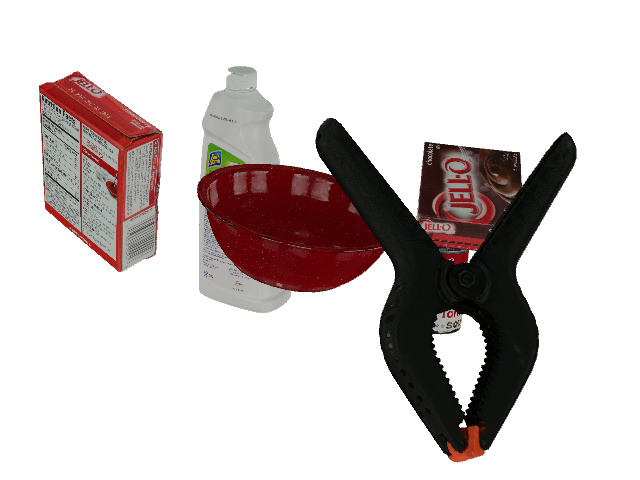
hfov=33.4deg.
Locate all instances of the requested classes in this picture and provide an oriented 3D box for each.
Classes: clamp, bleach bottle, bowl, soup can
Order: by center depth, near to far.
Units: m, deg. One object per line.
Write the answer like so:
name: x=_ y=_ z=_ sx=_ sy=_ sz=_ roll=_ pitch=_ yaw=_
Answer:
clamp: x=0.070 y=0.021 z=0.629 sx=0.164 sy=0.210 sz=0.036 roll=8 pitch=-18 yaw=-8
bowl: x=-0.019 y=-0.005 z=0.825 sx=0.162 sy=0.055 sz=0.162 roll=10 pitch=23 yaw=-5
bleach bottle: x=-0.078 y=-0.055 z=1.120 sx=0.103 sy=0.251 sz=0.068 roll=14 pitch=25 yaw=25
soup can: x=0.137 y=0.052 z=1.258 sx=0.068 sy=0.102 sz=0.068 roll=4 pitch=15 yaw=-1

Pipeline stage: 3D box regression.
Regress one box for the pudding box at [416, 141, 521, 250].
pudding box: x=0.132 y=-0.039 z=0.952 sx=0.090 sy=0.039 sz=0.113 roll=7 pitch=39 yaw=3

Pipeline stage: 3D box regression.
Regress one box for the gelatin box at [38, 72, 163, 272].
gelatin box: x=-0.123 y=-0.038 z=0.595 sx=0.073 sy=0.089 sz=0.030 roll=35 pitch=45 yaw=29
